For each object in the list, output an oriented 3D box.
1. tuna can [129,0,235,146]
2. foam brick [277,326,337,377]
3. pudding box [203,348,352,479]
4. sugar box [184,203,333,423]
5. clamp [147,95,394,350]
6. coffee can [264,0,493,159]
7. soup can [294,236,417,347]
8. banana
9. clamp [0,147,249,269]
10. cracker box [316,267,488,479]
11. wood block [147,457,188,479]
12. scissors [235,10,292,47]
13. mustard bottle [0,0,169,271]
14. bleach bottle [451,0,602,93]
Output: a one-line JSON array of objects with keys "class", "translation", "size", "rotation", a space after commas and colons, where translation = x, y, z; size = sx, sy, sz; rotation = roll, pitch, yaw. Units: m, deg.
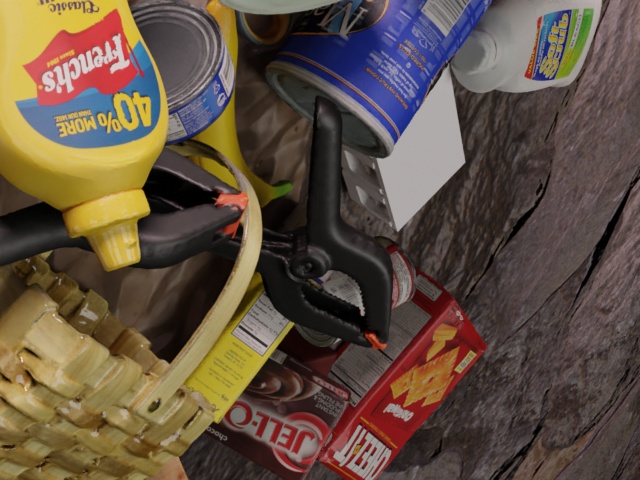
[{"class": "tuna can", "translation": [-0.093, -0.096, 0.616], "size": [0.086, 0.086, 0.033], "rotation": [-45, 151, -15]}, {"class": "foam brick", "translation": [-0.030, 0.122, 0.968], "size": [0.051, 0.053, 0.078], "rotation": [-10, 131, -50]}, {"class": "pudding box", "translation": [-0.042, 0.143, 0.911], "size": [0.090, 0.113, 0.039], "rotation": [-61, 175, 13]}, {"class": "sugar box", "translation": [-0.047, 0.053, 0.836], "size": [0.176, 0.048, 0.093], "rotation": [-55, -168, -1]}, {"class": "clamp", "translation": [-0.005, 0.001, 0.735], "size": [0.165, 0.036, 0.209], "rotation": [-31, 123, 27]}, {"class": "coffee can", "translation": [0.042, -0.142, 0.728], "size": [0.140, 0.103, 0.102], "rotation": [-56, 151, -7]}, {"class": "soup can", "translation": [0.028, 0.045, 0.952], "size": [0.102, 0.069, 0.068], "rotation": [-26, 141, -37]}, {"class": "banana", "translation": [-0.066, -0.074, 0.731], "size": [0.069, 0.037, 0.198], "rotation": [-57, 155, -25]}, {"class": "clamp", "translation": [-0.123, -0.016, 0.553], "size": [0.039, 0.171, 0.120], "rotation": [117, -19, -52]}, {"class": "cracker box", "translation": [0.073, 0.151, 1.123], "size": [0.213, 0.072, 0.164], "rotation": [-49, 150, -6]}, {"class": "wood block", "translation": [-0.198, 0.207, 0.751], "size": [0.205, 0.090, 0.091], "rotation": [-22, 180, -42]}, {"class": "scissors", "translation": [-0.038, -0.203, 0.652], "size": [0.096, 0.016, 0.202], "rotation": [-43, 149, -19]}, {"class": "mustard bottle", "translation": [-0.123, -0.078, 0.509], "size": [0.096, 0.058, 0.191], "rotation": [-19, 93, -45]}, {"class": "bleach bottle", "translation": [0.161, -0.159, 0.869], "size": [0.250, 0.068, 0.103], "rotation": [-31, 142, -58]}]
